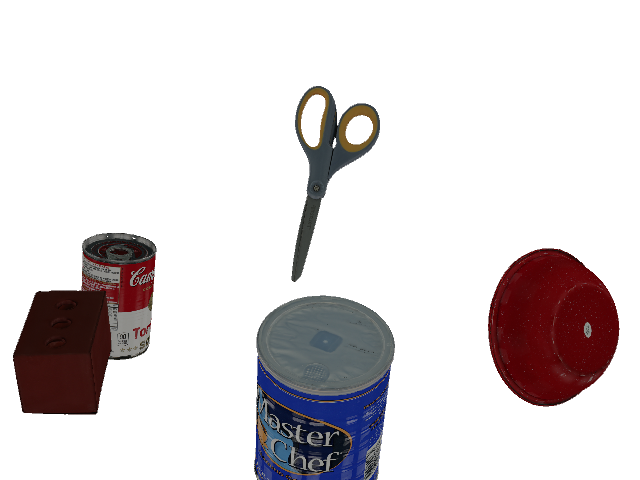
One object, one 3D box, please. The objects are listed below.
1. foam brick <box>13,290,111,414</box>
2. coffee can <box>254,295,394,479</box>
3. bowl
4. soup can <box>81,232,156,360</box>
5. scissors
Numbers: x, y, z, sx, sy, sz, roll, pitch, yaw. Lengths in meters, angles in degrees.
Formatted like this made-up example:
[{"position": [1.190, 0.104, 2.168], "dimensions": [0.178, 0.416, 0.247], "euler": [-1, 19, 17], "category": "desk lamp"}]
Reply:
[{"position": [-0.178, 0.077, 0.746], "dimensions": [0.053, 0.051, 0.078], "euler": [0, 31, -2], "category": "foam brick"}, {"position": [0.000, 0.128, 0.829], "dimensions": [0.103, 0.140, 0.103], "euler": [2, 37, -2], "category": "coffee can"}, {"position": [0.246, 0.088, 1.067], "dimensions": [0.161, 0.162, 0.055], "euler": [0, -1, -31], "category": "bowl"}, {"position": [-0.191, 0.052, 1.001], "dimensions": [0.068, 0.102, 0.068], "euler": [6, 21, -3], "category": "soup can"}, {"position": [0.015, -0.059, 1.079], "dimensions": [0.096, 0.202, 0.016], "euler": [-2, -11, 0], "category": "scissors"}]
